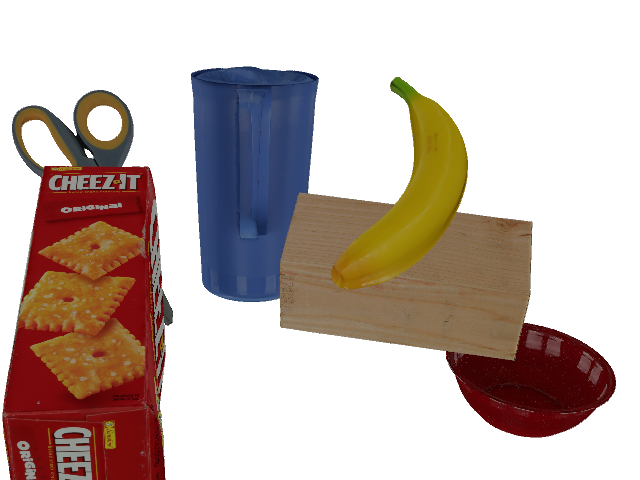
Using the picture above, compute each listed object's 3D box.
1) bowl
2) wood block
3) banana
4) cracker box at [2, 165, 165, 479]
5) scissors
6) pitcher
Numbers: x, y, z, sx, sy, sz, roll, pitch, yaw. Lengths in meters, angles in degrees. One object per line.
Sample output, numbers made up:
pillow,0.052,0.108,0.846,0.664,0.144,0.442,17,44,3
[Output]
bowl,0.198,0.141,1.029,0.162,0.055,0.162,4,26,-2
wood block,0.074,0.031,0.931,0.206,0.090,0.090,7,45,6
banana,0.061,-0.033,0.717,0.069,0.197,0.037,12,-43,7
cracker box,-0.120,0.080,0.583,0.072,0.164,0.214,-1,34,-7
scissors,-0.142,-0.036,0.777,0.096,0.202,0.016,-41,-15,-23
pitcher,-0.073,-0.059,1.133,0.145,0.243,0.148,16,21,40
